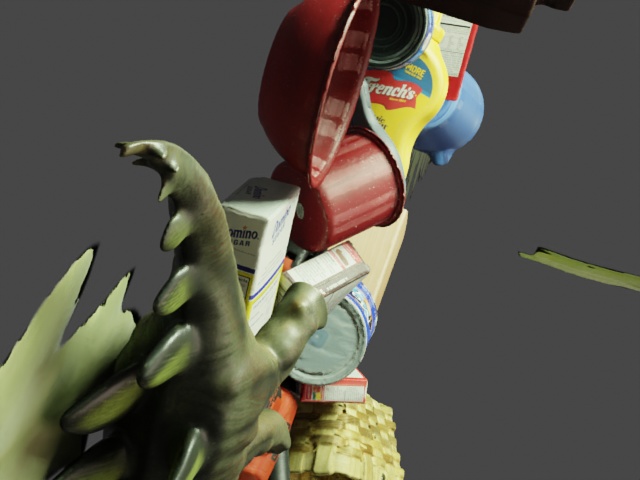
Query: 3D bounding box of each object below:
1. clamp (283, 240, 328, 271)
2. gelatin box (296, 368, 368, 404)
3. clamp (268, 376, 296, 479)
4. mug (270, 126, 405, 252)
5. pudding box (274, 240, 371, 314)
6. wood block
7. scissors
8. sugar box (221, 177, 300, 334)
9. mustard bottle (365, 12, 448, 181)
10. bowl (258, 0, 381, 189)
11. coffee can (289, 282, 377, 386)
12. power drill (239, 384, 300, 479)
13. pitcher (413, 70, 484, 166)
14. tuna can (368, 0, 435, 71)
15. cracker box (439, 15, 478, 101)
[{"bbox_3d":[-0.007,0.001,1.119,0.209,0.036,0.165,-54,167,-56],"label":"clamp"},{"bbox_3d":[0.007,0.157,1.188,0.089,0.073,0.030,-147,-119,-77],"label":"gelatin box"},{"bbox_3d":[-0.049,0.207,1.158,0.120,0.039,0.171,-178,-85,-66],"label":"clamp"},{"bbox_3d":[0.004,-0.041,0.913,0.081,0.117,0.093,-25,108,-32],"label":"mug"},{"bbox_3d":[-0.020,0.056,0.923,0.089,0.039,0.114,-27,166,-45],"label":"pudding box"},{"bbox_3d":[0.032,0.055,1.314,0.090,0.091,0.206,90,20,-66],"label":"wood block"},{"bbox_3d":[0.024,-0.119,0.939,0.016,0.202,0.096,-19,-179,-37],"label":"scissors"},{"bbox_3d":[-0.063,0.046,0.823,0.093,0.048,0.176,-52,154,-68],"label":"sugar box"},{"bbox_3d":[0.066,-0.136,1.004,0.192,0.096,0.058,-63,165,4],"label":"mustard bottle"},{"bbox_3d":[-0.005,-0.122,0.797,0.162,0.055,0.162,19,89,-82],"label":"bowl"},{"bbox_3d":[0.006,0.092,1.155,0.140,0.103,0.103,-35,143,-81],"label":"coffee can"},{"bbox_3d":[-0.071,0.186,1.028,0.188,0.057,0.184,88,25,-70],"label":"power drill"},{"bbox_3d":[0.143,-0.199,1.417,0.145,0.149,0.242,-49,171,8],"label":"pitcher"},{"bbox_3d":[0.057,-0.194,0.952,0.033,0.086,0.086,-31,139,-74],"label":"tuna can"},{"bbox_3d":[0.132,-0.286,1.167,0.164,0.072,0.214,-94,-167,-53],"label":"cracker box"}]
